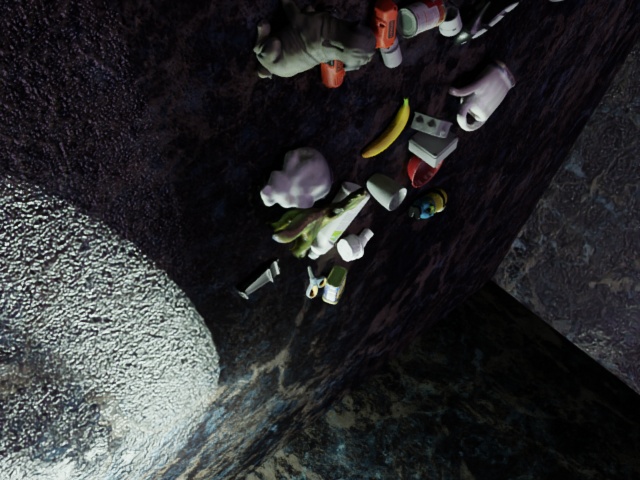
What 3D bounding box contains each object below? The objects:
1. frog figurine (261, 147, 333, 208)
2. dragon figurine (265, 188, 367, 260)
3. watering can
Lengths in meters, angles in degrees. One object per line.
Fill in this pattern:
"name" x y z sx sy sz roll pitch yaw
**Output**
"frog figurine" -0.056 -0.137 1.168 0.160 0.136 0.123 -16 15 -30
"dragon figurine" 0.004 -0.063 1.245 0.243 0.122 0.410 -35 1 -1
"watering can" 0.499 -0.460 1.593 0.105 0.223 0.345 40 8 26
